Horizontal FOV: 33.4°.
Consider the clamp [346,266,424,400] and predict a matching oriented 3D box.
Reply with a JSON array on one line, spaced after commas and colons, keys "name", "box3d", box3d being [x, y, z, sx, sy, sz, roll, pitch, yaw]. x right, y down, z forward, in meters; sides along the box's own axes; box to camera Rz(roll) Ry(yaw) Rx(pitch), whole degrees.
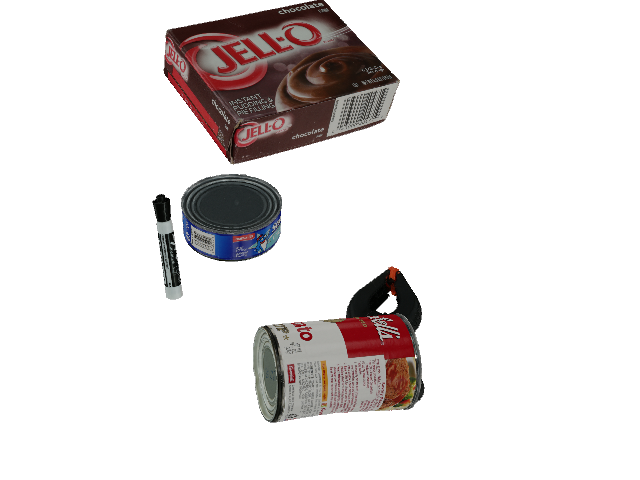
[{"name": "clamp", "box3d": [0.068, 0.099, 1.098, 0.120, 0.171, 0.039, 16, -39, 18]}]

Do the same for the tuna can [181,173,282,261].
[{"name": "tuna can", "box3d": [-0.076, -0.020, 0.913, 0.086, 0.034, 0.086, 1, 37, -1]}]

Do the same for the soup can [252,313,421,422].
[{"name": "soup can", "box3d": [0.010, 0.088, 0.739, 0.102, 0.068, 0.069, -3, 1, -18]}]

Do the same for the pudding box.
[{"name": "pudding box", "box3d": [-0.025, -0.097, 0.636, 0.113, 0.039, 0.090, -17, 53, -29]}]

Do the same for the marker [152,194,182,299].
[{"name": "marker", "box3d": [-0.168, 0.007, 1.174, 0.020, 0.121, 0.020, -4, 22, 2]}]
